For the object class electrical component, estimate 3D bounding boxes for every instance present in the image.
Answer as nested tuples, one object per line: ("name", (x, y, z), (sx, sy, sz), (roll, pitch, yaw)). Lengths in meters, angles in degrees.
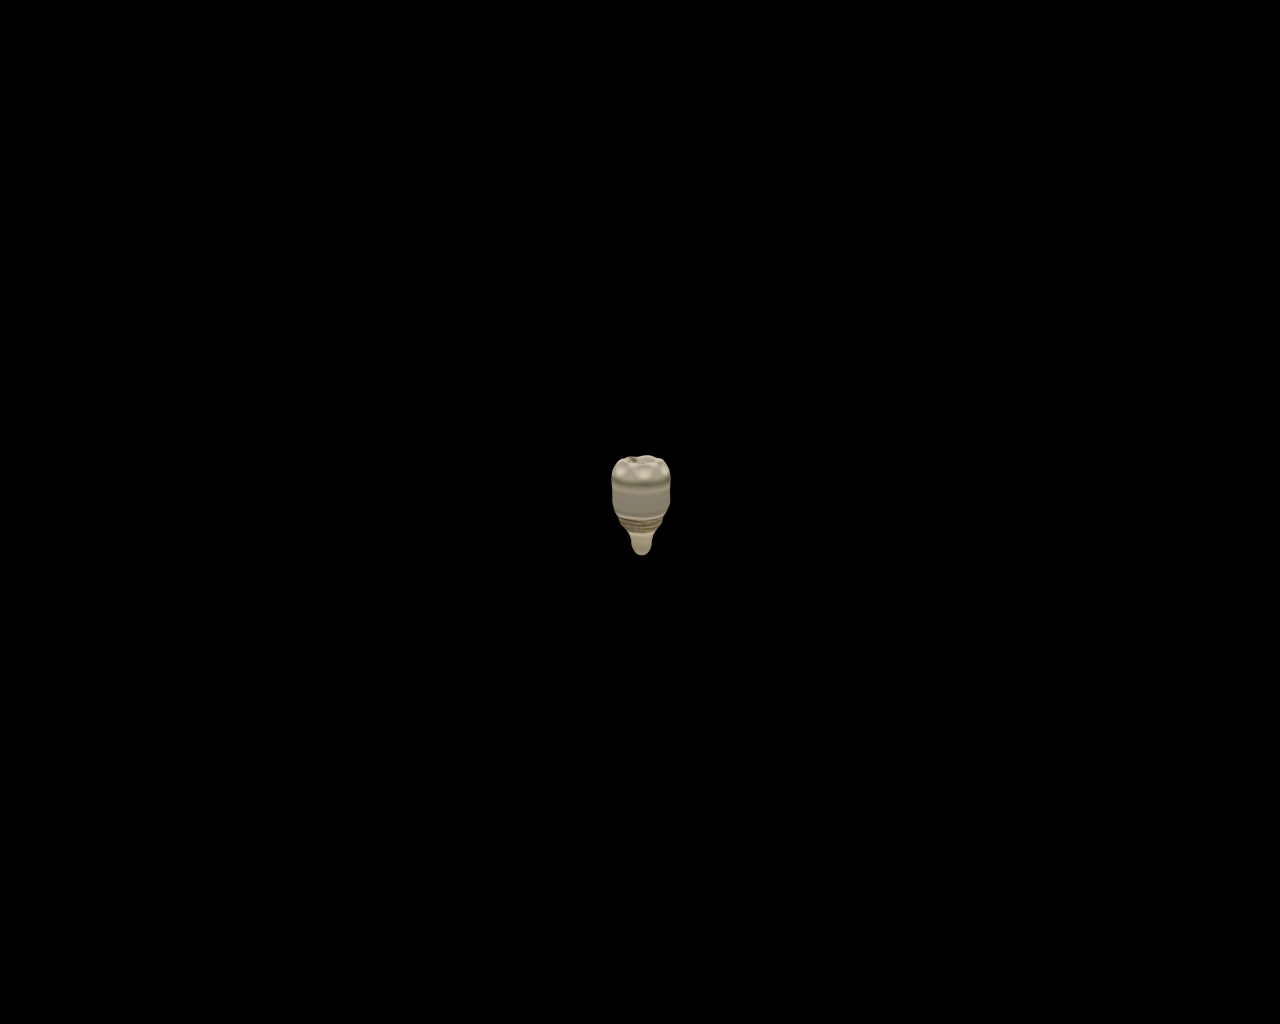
("electrical component", (0.001, -0.003, 0.650), (0.035, 0.061, 0.035), (0, 17, 0))
